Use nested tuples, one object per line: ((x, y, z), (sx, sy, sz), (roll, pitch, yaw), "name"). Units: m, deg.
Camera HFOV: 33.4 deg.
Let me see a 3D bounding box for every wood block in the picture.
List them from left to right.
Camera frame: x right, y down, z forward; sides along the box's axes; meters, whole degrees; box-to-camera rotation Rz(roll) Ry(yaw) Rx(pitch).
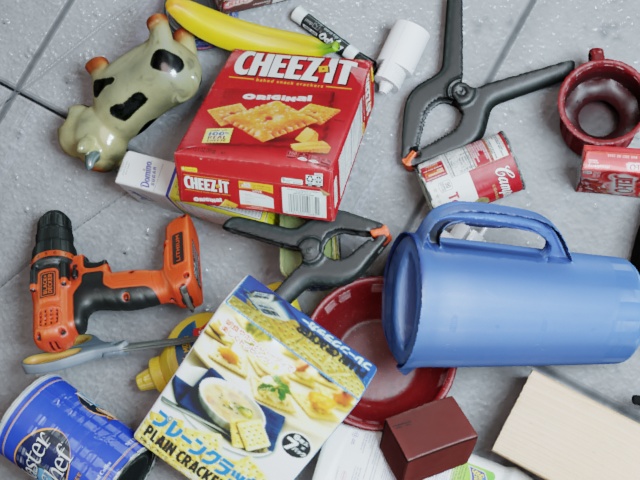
((0.281, 0.217, 1.048), (0.206, 0.090, 0.091), (27, 84, 13), "wood block")

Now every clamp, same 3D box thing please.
((-0.016, 0.007, 1.081), (0.171, 0.039, 0.120), (-24, 80, 1), "clamp")
((0.167, -0.158, 1.175), (0.165, 0.036, 0.210), (30, 86, 15), "clamp")

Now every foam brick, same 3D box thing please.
((0.105, 0.197, 1.047), (0.078, 0.051, 0.053), (-16, 51, -17), "foam brick")

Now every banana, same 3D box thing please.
((-0.078, -0.234, 1.205), (0.197, 0.070, 0.037), (11, 67, -9), "banana")

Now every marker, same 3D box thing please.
((0.017, -0.228, 1.224), (0.121, 0.020, 0.020), (39, 86, 15), "marker")

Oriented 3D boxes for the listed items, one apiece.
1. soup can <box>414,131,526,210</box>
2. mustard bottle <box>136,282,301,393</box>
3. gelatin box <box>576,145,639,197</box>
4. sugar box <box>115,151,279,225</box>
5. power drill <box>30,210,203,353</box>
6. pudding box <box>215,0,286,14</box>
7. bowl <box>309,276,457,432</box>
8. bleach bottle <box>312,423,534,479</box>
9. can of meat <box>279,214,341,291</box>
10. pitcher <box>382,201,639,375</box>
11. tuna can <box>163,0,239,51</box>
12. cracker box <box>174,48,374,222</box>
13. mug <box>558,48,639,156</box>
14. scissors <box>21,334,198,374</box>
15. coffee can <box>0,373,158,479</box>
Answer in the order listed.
((0.160, -0.067, 1.140), (0.102, 0.068, 0.068), (-22, 75, 5), "soup can")
((-0.108, 0.121, 1.150), (0.191, 0.058, 0.096), (-21, 75, 5), "mustard bottle")
((0.306, -0.070, 1.105), (0.073, 0.089, 0.030), (6, 78, 11), "gelatin box")
((-0.126, -0.049, 1.172), (0.176, 0.093, 0.048), (18, 81, 12), "sugar box")
((-0.227, 0.028, 1.177), (0.187, 0.057, 0.184), (-13, 54, 3), "power drill")
((-0.077, -0.316, 1.230), (0.113, 0.039, 0.090), (-17, 75, -21), "pudding box")
((0.061, 0.122, 1.116), (0.162, 0.055, 0.162), (0, 75, 1), "bowl")
((0.120, 0.259, 1.078), (0.251, 0.068, 0.102), (15, 69, 11), "bleach bottle")
((-0.008, 0.001, 1.145), (0.057, 0.084, 0.102), (-3, 78, 9), "can of meat")
((0.190, 0.055, 1.043), (0.242, 0.149, 0.145), (3, 71, -12), "pitcher")
((-0.140, -0.267, 1.252), (0.086, 0.033, 0.086), (-2, 78, 9), "tuna can")
((-0.042, -0.118, 1.127), (0.164, 0.072, 0.213), (8, 41, 11), "cracker box")
((0.295, -0.145, 1.127), (0.093, 0.081, 0.117), (-7, 77, 8), "mug")
((-0.222, 0.113, 1.160), (0.202, 0.096, 0.016), (-12, 104, 2), "scissors")
((-0.258, 0.221, 1.130), (0.140, 0.102, 0.103), (32, 85, 14), "coffee can")
